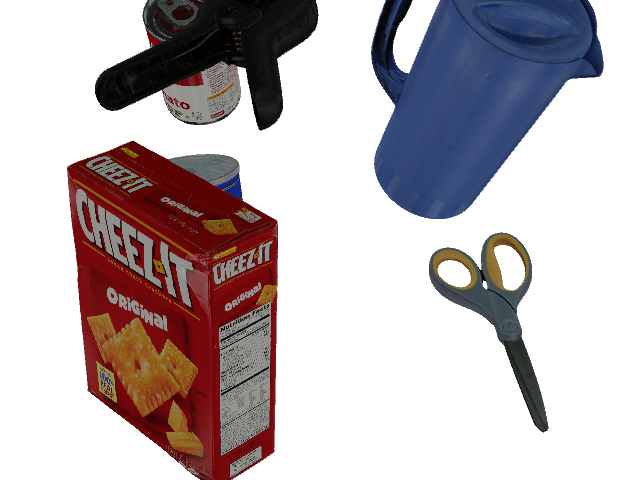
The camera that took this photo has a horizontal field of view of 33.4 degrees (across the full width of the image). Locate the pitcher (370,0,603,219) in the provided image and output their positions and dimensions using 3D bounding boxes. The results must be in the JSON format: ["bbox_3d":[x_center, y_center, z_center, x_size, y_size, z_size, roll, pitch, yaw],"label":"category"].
[{"bbox_3d":[0.125,-0.134,0.959,0.144,0.149,0.243,-7,-32,-24],"label":"pitcher"}]

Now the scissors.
[{"bbox_3d":[0.133,0.067,0.863,0.096,0.016,0.201,3,45,7],"label":"scissors"}]

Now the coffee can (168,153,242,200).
[{"bbox_3d":[-0.120,-0.002,1.028,0.103,0.140,0.103,-6,20,2],"label":"coffee can"}]

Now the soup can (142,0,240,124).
[{"bbox_3d":[-0.103,-0.152,0.877,0.068,0.068,0.102,0,-33,3],"label":"soup can"}]

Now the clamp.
[{"bbox_3d":[-0.044,-0.122,0.657,0.120,0.039,0.171,21,51,25],"label":"clamp"}]

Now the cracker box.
[{"bbox_3d":[-0.112,0.056,0.800,0.164,0.214,0.071,29,41,35],"label":"cracker box"}]
